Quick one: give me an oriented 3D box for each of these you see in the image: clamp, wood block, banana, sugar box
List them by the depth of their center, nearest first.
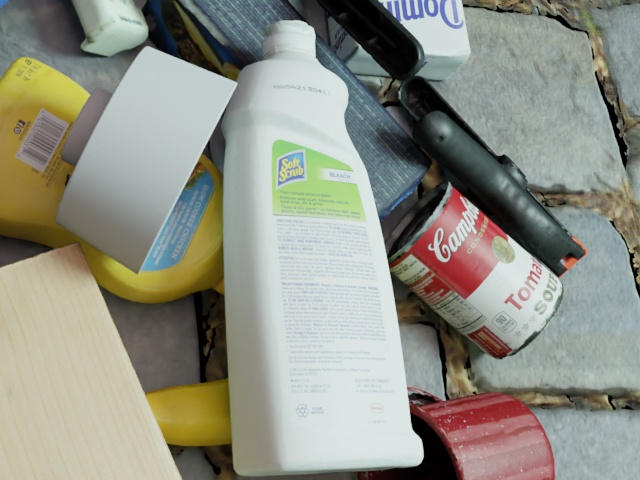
[{"bbox_3d":[-0.129,0.120,0.528,0.090,0.090,0.206,-21,80,-30],"label":"wood block"},{"bbox_3d":[-0.023,0.073,0.624,0.197,0.037,0.069,-34,95,-30],"label":"banana"},{"bbox_3d":[-0.010,-0.175,0.662,0.164,0.036,0.210,32,24,-15],"label":"clamp"},{"bbox_3d":[0.113,-0.037,0.701,0.171,0.039,0.120,43,20,-6],"label":"clamp"},{"bbox_3d":[0.047,-0.203,0.758,0.093,0.048,0.176,-1,70,-25],"label":"sugar box"}]

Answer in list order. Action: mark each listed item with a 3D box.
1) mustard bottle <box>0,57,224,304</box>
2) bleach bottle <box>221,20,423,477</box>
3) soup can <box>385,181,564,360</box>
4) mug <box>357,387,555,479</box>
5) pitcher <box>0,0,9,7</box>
[{"bbox_3d":[-0.107,-0.018,0.608,0.191,0.058,0.096,28,63,-13],"label":"mustard bottle"},{"bbox_3d":[-0.004,0.001,0.592,0.102,0.068,0.251,5,74,-32],"label":"bleach bottle"},{"bbox_3d":[0.097,0.020,0.685,0.102,0.069,0.068,40,60,-8],"label":"soup can"},{"bbox_3d":[0.075,0.128,0.628,0.081,0.093,0.117,-5,34,-36],"label":"mug"},{"bbox_3d":[-0.249,-0.214,0.527,0.243,0.149,0.144,51,38,-10],"label":"pitcher"}]
